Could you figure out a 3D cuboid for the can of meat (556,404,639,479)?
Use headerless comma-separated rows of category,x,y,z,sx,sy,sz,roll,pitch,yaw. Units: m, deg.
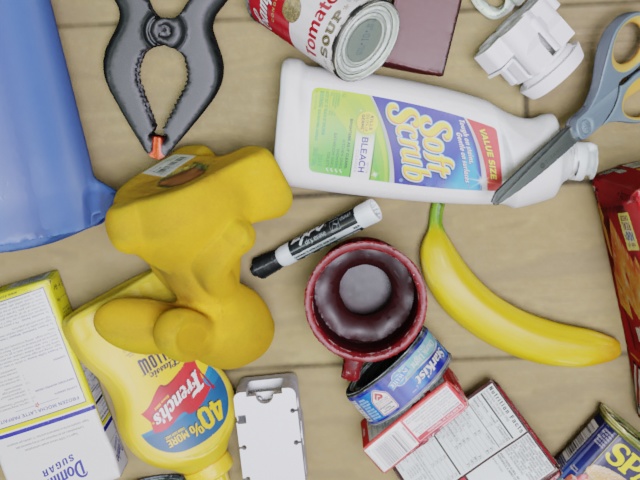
can of meat,0.243,0.199,0.871,0.102,0.057,0.084,39,99,-4

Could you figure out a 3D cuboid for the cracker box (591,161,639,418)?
cracker box,0.267,0.051,0.796,0.072,0.164,0.214,-12,97,5

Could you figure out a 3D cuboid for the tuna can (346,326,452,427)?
tuna can,0.062,0.107,0.847,0.086,0.086,0.034,-41,94,6

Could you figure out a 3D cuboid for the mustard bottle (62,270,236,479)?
mustard bottle,-0.122,0.125,0.861,0.096,0.058,0.191,-31,99,-27

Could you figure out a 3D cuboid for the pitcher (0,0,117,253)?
pitcher,-0.259,-0.110,0.807,0.145,0.148,0.243,-7,95,46

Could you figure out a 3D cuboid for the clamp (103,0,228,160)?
clamp,-0.111,-0.169,0.839,0.164,0.036,0.210,-2,100,-1

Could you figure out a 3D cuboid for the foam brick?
foam brick,0.079,-0.169,0.827,0.051,0.053,0.078,13,98,-1

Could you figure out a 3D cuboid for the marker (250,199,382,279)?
marker,-0.006,0.001,0.851,0.121,0.020,0.020,-27,97,24

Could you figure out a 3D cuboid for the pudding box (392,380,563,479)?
pudding box,0.124,0.182,0.862,0.113,0.039,0.090,-36,64,4

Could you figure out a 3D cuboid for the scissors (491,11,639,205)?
scissors,0.197,-0.106,0.804,0.201,0.016,0.096,-25,110,-24

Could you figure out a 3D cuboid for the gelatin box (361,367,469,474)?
gelatin box,0.075,0.140,0.858,0.089,0.073,0.030,-40,96,5

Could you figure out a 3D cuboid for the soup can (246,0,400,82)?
soup can,0.002,-0.170,0.799,0.102,0.068,0.068,40,98,32

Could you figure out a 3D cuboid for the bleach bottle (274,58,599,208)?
bleach bottle,0.091,-0.080,0.835,0.251,0.068,0.102,5,100,-1

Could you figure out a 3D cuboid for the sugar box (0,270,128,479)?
sugar box,-0.231,0.123,0.877,0.093,0.048,0.176,-17,100,2

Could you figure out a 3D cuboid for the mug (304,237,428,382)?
mug,0.033,0.054,0.843,0.093,0.081,0.117,7,97,0

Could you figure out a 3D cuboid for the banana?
banana,0.150,0.054,0.863,0.198,0.037,0.070,38,99,-4
